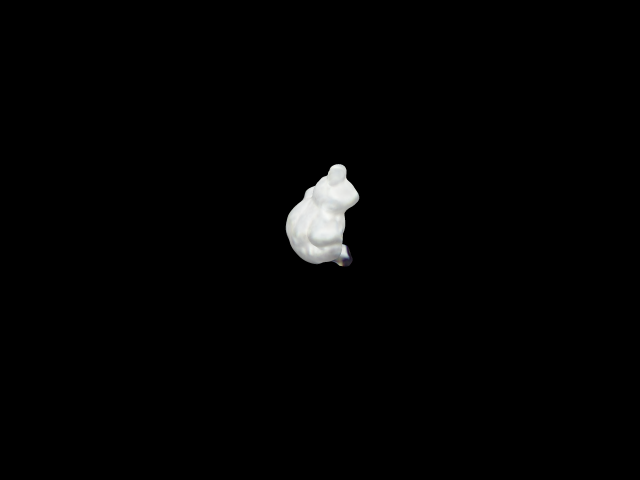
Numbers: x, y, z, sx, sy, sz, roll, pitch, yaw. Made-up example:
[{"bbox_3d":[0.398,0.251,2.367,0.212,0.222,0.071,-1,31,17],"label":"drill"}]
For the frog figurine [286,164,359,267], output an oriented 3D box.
[{"bbox_3d":[0.003,-0.043,0.850,0.123,0.141,0.155,0,-42,0],"label":"frog figurine"}]
